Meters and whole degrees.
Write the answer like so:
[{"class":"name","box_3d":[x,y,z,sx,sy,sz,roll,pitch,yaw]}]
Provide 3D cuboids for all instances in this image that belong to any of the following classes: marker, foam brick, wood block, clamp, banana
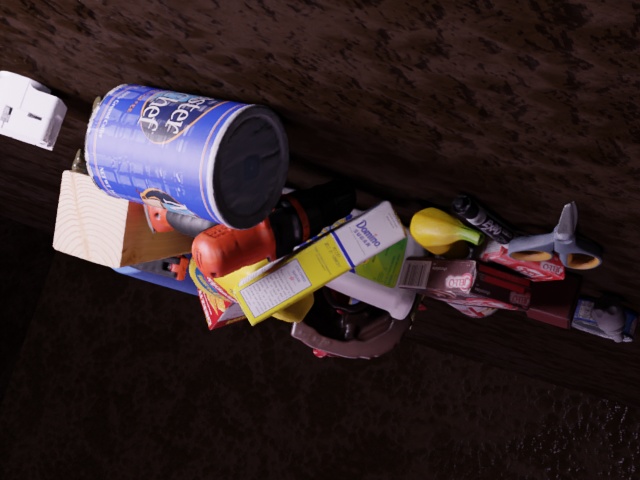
[{"class":"marker","box_3d":[0.155,-0.017,0.993,0.020,0.020,0.121,13,171,36]},{"class":"foam brick","box_3d":[0.265,0.065,1.205,0.051,0.053,0.078,16,171,16]},{"class":"wood block","box_3d":[-0.202,-0.032,1.226,0.090,0.091,0.205,15,-168,22]},{"class":"clamp","box_3d":[-0.234,0.013,1.300,0.120,0.039,0.172,-4,-166,-44]},{"class":"banana","box_3d":[0.121,-0.003,1.059,0.069,0.037,0.197,34,180,6]}]

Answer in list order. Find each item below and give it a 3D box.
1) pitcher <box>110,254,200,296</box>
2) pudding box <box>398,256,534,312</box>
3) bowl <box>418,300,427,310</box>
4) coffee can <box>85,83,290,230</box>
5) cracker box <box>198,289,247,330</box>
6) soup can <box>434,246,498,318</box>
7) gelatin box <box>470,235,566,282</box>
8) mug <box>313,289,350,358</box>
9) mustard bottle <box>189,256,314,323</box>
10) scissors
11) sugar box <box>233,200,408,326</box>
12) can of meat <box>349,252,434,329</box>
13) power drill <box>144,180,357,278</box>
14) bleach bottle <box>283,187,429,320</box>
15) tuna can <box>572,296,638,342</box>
[{"class":"pitcher","box_3d":[-0.208,0.013,1.513,0.145,0.149,0.242,33,-173,28]},{"class":"pudding box","box_3d":[0.153,0.047,1.122,0.089,0.039,0.114,19,172,-34]},{"class":"bowl","box_3d":[0.083,0.050,1.524,0.162,0.055,0.162,18,173,2]},{"class":"coffee can","box_3d":[-0.111,-0.072,0.897,0.140,0.103,0.102,14,172,31]},{"class":"cracker box","box_3d":[-0.066,0.047,1.405,0.164,0.072,0.214,-16,170,-17]},{"class":"soup can","box_3d":[0.173,0.049,1.246,0.069,0.068,0.102,14,172,27]},{"class":"gelatin box","box_3d":[0.204,0.019,1.094,0.073,0.030,0.089,19,173,-10]},{"class":"mug","box_3d":[0.027,0.102,1.374,0.093,0.117,0.082,40,141,-6]},{"class":"mustard bottle","box_3d":[-0.095,0.041,1.214,0.096,0.058,0.192,44,161,-33]},{"class":"scissors","box_3d":[0.200,-0.004,0.951,0.096,0.016,0.201,1,165,26]},{"class":"sugar box","box_3d":[0.001,0.021,1.066,0.048,0.176,0.093,62,-179,-3]},{"class":"can of meat","box_3d":[0.090,0.048,1.318,0.084,0.102,0.057,19,173,8]},{"class":"power drill","box_3d":[-0.080,-0.033,1.084,0.184,0.057,0.188,-23,-153,-30]},{"class":"bleach bottle","box_3d":[-0.008,0.001,1.197,0.251,0.102,0.068,19,161,0]},{"class":"tuna can","box_3d":[0.347,0.097,1.318,0.086,0.034,0.086,18,173,2]}]
